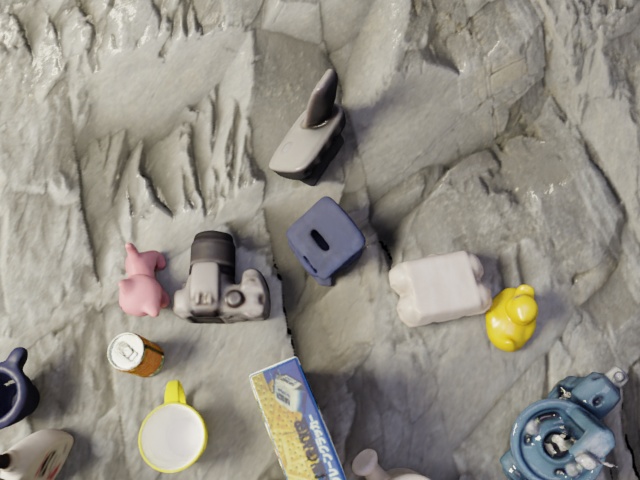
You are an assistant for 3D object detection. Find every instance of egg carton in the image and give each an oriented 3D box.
[{"bbox_3d":[0.186,0.075,0.889,0.150,0.069,0.107,-12,72,-5],"label":"egg carton"}]

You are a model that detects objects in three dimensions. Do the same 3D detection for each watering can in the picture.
[{"bbox_3d":[0.110,0.348,0.734,0.172,0.194,0.101,24,73,7],"label":"watering can"}]

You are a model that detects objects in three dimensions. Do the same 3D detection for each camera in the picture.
[{"bbox_3d":[-0.149,0.054,0.874,0.143,0.101,0.137,-1,72,-1],"label":"camera"}]

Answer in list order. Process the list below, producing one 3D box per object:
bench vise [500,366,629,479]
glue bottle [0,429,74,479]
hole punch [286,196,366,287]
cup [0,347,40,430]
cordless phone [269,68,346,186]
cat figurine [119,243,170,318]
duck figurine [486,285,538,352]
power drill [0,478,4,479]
[{"bbox_3d":[0.336,0.238,0.759,0.121,0.220,0.207,28,74,8],"label":"bench vise"},{"bbox_3d":[-0.386,0.290,0.755,0.037,0.173,0.078,18,73,5],"label":"glue bottle"},{"bbox_3d":[0.008,0.003,0.898,0.101,0.091,0.108,-37,76,-12],"label":"hole punch"},{"bbox_3d":[-0.440,0.214,0.820,0.091,0.095,0.118,19,73,5],"label":"cup"},{"bbox_3d":[-0.019,-0.181,0.908,0.094,0.185,0.148,26,74,8],"label":"cordless phone"},{"bbox_3d":[-0.271,0.065,0.860,0.067,0.118,0.128,-14,73,-5],"label":"cat figurine"},{"bbox_3d":[0.299,0.116,0.869,0.077,0.086,0.105,20,73,6],"label":"duck figurine"},{"bbox_3d":[-0.304,0.364,0.714,0.229,0.208,0.076,31,74,9],"label":"power drill"}]
